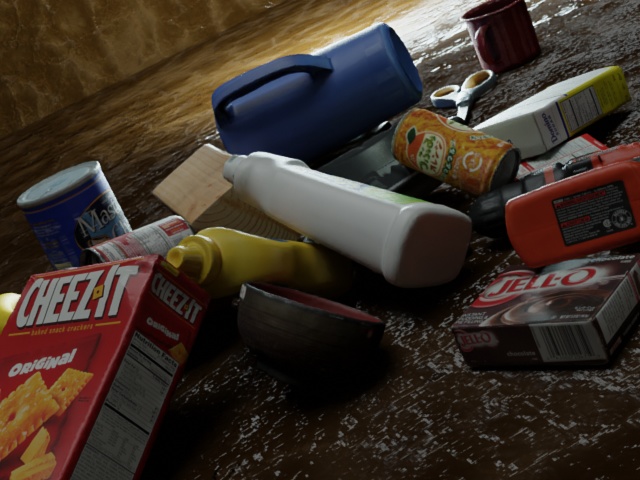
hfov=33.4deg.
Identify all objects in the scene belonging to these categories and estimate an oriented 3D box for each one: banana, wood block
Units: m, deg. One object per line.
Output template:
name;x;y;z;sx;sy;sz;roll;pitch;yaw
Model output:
banana;-0.359;0.090;1.246;0.069;0.037;0.198;-29;20;-13
wood block;-0.103;-0.034;1.162;0.090;0.090;0.206;-43;22;-7

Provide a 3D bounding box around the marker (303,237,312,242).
marker;-0.007;0.001;1.090;0.020;0.020;0.121;-18;20;18

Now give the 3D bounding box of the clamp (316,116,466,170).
clamp;0.058;-0.091;1.225;0.209;0.036;0.165;-34;17;-30

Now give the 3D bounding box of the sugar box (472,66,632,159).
sugar box;0.224;-0.120;1.051;0.094;0.048;0.175;-14;13;47

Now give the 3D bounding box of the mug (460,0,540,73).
mug;0.239;-0.271;1.420;0.093;0.081;0.117;-10;23;35

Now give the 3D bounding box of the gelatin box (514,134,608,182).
gelatin box;0.219;-0.059;0.964;0.089;0.030;0.073;-24;20;1

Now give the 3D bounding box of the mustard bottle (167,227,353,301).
mustard bottle;-0.059;0.023;0.891;0.096;0.058;0.191;-5;-8;33

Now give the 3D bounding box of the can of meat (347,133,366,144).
can of meat;0.022;-0.164;1.435;0.102;0.057;0.083;-16;22;22

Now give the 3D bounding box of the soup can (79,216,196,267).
soup can;-0.173;0.023;1.040;0.102;0.068;0.069;-24;16;-34

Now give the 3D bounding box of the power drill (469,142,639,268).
power drill;0.192;-0.030;0.823;0.185;0.057;0.187;-19;6;20

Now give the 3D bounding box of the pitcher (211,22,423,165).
pitcher;-0.006;-0.173;1.312;0.243;0.145;0.149;-25;12;18

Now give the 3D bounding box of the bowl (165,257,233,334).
bowl;-0.134;0.061;0.972;0.162;0.055;0.162;-30;-9;-5

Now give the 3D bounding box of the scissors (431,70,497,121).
scissors;0.165;-0.168;1.337;0.096;0.016;0.201;-13;22;33

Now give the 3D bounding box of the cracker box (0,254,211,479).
cracker box;-0.193;0.120;0.801;0.164;0.072;0.213;-9;50;38

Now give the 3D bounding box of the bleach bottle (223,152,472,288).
bleach bottle;0.004;-0.030;0.930;0.251;0.068;0.102;23;13;38

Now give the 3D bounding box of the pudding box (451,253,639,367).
pudding box;0.160;0.049;0.735;0.114;0.039;0.089;-5;25;42

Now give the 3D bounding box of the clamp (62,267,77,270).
clamp;-0.238;0.054;1.162;0.171;0.039;0.120;-24;-21;-51

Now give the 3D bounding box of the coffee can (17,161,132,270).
coffee can;-0.273;-0.007;1.240;0.103;0.140;0.103;-22;19;8
